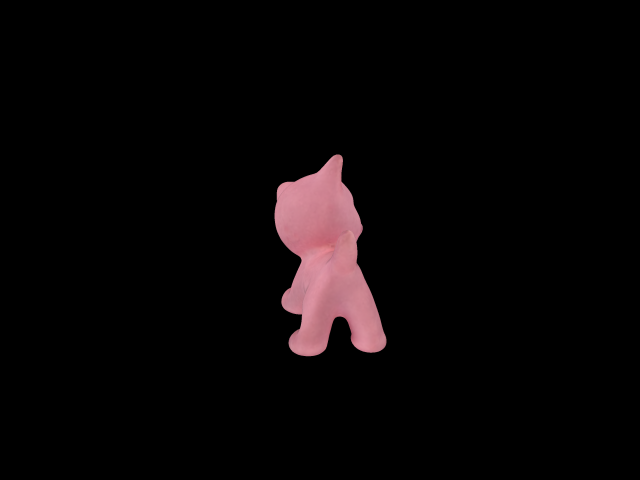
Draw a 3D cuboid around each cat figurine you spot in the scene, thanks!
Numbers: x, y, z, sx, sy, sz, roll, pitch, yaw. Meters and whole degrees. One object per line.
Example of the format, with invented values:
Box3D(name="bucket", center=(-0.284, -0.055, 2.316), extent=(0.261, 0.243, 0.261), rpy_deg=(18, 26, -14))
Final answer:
Box3D(name="cat figurine", center=(0.004, 0.001, 0.400), extent=(0.067, 0.118, 0.127), rpy_deg=(-4, 19, -11))
